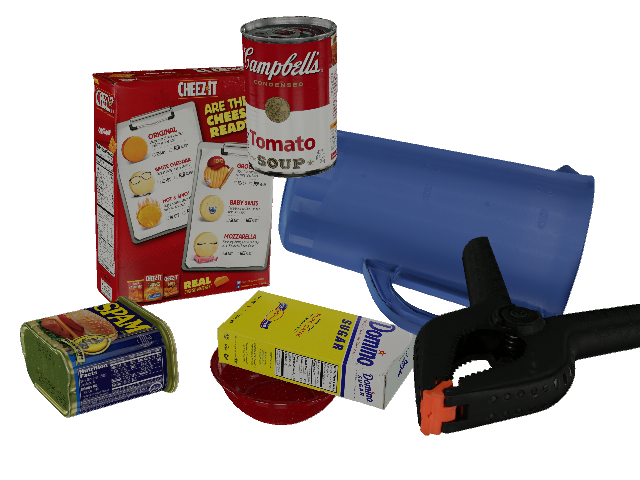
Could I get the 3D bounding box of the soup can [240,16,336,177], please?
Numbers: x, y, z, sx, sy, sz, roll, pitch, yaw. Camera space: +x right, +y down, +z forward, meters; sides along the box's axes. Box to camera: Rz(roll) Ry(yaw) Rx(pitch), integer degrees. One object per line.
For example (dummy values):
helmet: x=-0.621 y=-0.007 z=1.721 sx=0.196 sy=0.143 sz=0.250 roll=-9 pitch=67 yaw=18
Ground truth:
soup can: x=-0.022 y=-0.104 z=0.769 sx=0.068 sy=0.102 sz=0.068 roll=-1 pitch=25 yaw=0

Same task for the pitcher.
pitcher: x=0.091 y=-0.007 z=0.872 sx=0.243 sy=0.145 sz=0.149 roll=14 pitch=16 yaw=7

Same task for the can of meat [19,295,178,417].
can of meat: x=-0.167 y=0.086 z=0.798 sx=0.083 sy=0.057 sz=0.102 roll=-13 pitch=21 yaw=-32

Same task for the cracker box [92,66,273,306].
cracker box: x=-0.129 y=-0.054 z=1.015 sx=0.163 sy=0.214 sz=0.072 roll=-8 pitch=20 yaw=-30

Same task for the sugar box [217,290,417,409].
sugar box: x=-0.002 y=0.102 z=1.036 sx=0.176 sy=0.048 sz=0.093 roll=10 pitch=27 yaw=21

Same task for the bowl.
bowl: x=-0.046 y=0.163 z=1.227 sx=0.162 sy=0.055 sz=0.162 roll=2 pitch=26 yaw=-1

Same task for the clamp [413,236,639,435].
clamp: x=0.113 y=0.055 z=0.653 sx=0.165 sy=0.036 sz=0.209 roll=22 pitch=33 yaw=38
